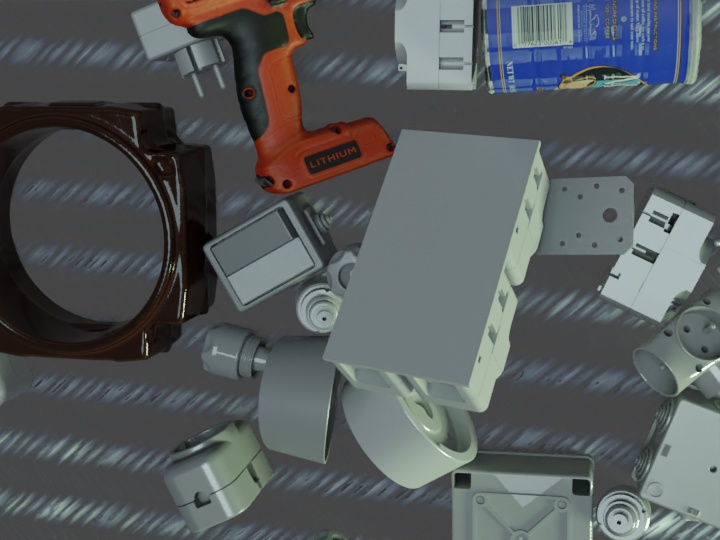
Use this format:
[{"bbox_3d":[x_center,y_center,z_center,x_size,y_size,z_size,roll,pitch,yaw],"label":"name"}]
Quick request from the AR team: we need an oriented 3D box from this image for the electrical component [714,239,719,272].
[{"bbox_3d":[0.286,-0.017,0.765,0.079,0.044,0.077,-12,99,-18],"label":"electrical component"}]

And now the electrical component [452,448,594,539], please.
[{"bbox_3d":[0.127,0.199,0.839,0.109,0.056,0.108,1,100,11],"label":"electrical component"}]

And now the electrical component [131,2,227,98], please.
[{"bbox_3d":[-0.126,-0.172,0.828,0.066,0.047,0.076,-19,96,14],"label":"electrical component"}]

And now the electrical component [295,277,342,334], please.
[{"bbox_3d":[-0.029,0.030,0.832,0.040,0.078,0.040,-1,100,-4],"label":"electrical component"}]

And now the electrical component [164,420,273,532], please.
[{"bbox_3d":[-0.114,0.159,0.860,0.054,0.095,0.059,-25,94,14],"label":"electrical component"}]

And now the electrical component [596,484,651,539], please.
[{"bbox_3d":[0.199,0.186,0.814,0.040,0.078,0.040,-2,84,17],"label":"electrical component"}]

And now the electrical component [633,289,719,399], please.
[{"bbox_3d":[0.251,0.066,0.775,0.077,0.044,0.079,-35,78,-18],"label":"electrical component"}]

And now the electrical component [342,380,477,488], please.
[{"bbox_3d":[0.032,0.114,0.819,0.060,0.108,0.108,-38,91,21],"label":"electrical component"}]

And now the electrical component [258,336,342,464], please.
[{"bbox_3d":[-0.038,0.098,0.833,0.064,0.099,0.099,5,101,17],"label":"electrical component"}]

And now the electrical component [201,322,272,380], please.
[{"bbox_3d":[-0.093,0.068,0.865,0.062,0.043,0.043,13,102,11],"label":"electrical component"}]

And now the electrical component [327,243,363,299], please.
[{"bbox_3d":[0.000,0.000,0.825,0.043,0.062,0.043,2,101,11],"label":"electrical component"}]

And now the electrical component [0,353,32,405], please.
[{"bbox_3d":[-0.326,0.071,0.905,0.054,0.059,0.095,-21,95,14],"label":"electrical component"}]

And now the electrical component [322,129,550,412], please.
[{"bbox_3d":[0.060,-0.002,0.761,0.105,0.060,0.186,8,66,25],"label":"electrical component"}]

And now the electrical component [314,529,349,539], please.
[{"bbox_3d":[-0.033,0.246,0.891,0.035,0.035,0.061,36,107,3],"label":"electrical component"}]

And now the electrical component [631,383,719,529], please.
[{"bbox_3d":[0.262,0.141,0.805,0.100,0.048,0.099,21,103,7],"label":"electrical component"}]

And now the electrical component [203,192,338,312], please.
[{"bbox_3d":[-0.064,-0.017,0.836,0.096,0.061,0.061,-29,93,15],"label":"electrical component"}]

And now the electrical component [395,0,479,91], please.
[{"bbox_3d":[0.057,-0.178,0.788,0.056,0.050,0.089,2,101,10],"label":"electrical component"}]

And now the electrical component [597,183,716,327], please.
[{"bbox_3d":[0.219,-0.010,0.786,0.056,0.050,0.089,26,104,7],"label":"electrical component"}]
